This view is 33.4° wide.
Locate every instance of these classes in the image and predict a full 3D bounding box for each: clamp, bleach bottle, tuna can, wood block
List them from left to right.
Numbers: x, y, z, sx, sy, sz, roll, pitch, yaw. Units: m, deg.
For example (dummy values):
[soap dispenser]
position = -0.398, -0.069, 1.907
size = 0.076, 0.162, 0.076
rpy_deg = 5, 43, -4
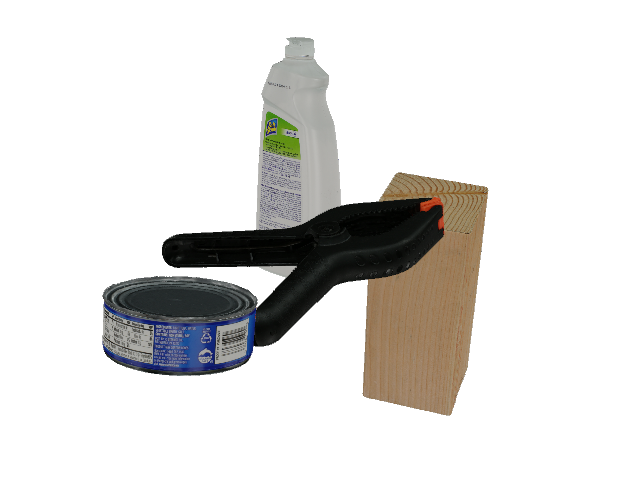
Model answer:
[tuna can]
position = -0.079, 0.047, 0.598
size = 0.086, 0.034, 0.086
rpy_deg = 4, 12, -1
[bleach bottle]
position = -0.019, -0.087, 1.135
size = 0.103, 0.251, 0.067
rpy_deg = 16, 22, 37
[clamp]
position = -0.004, 0.006, 0.786
size = 0.209, 0.036, 0.165
rpy_deg = -21, 30, -30
[wood block]
position = 0.097, 0.052, 1.009
size = 0.091, 0.206, 0.090
rpy_deg = 11, 33, 15
